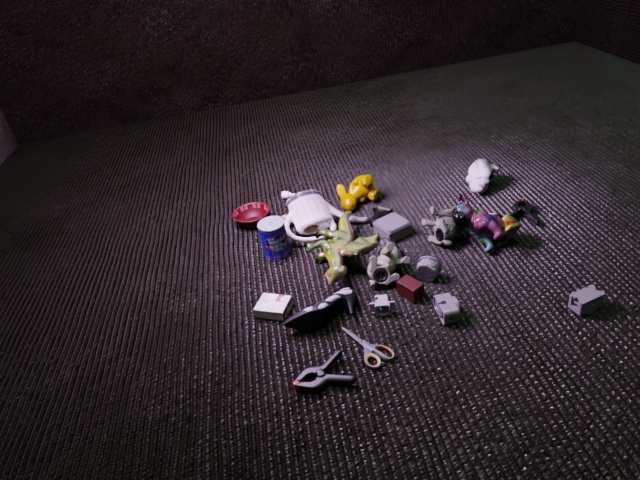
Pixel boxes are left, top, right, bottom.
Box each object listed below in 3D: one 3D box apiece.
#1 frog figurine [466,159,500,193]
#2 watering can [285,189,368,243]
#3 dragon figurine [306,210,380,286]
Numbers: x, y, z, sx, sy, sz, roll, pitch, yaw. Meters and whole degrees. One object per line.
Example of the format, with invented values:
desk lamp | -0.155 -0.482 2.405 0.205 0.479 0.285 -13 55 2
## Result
frog figurine | 0.668 -0.264 2.174 0.161 0.122 0.136 -40 10 -26
watering can | 0.006 -0.104 2.075 0.349 0.102 0.228 -16 63 -19
dragon figurine | 0.105 0.010 1.852 0.243 0.119 0.419 5 41 33
